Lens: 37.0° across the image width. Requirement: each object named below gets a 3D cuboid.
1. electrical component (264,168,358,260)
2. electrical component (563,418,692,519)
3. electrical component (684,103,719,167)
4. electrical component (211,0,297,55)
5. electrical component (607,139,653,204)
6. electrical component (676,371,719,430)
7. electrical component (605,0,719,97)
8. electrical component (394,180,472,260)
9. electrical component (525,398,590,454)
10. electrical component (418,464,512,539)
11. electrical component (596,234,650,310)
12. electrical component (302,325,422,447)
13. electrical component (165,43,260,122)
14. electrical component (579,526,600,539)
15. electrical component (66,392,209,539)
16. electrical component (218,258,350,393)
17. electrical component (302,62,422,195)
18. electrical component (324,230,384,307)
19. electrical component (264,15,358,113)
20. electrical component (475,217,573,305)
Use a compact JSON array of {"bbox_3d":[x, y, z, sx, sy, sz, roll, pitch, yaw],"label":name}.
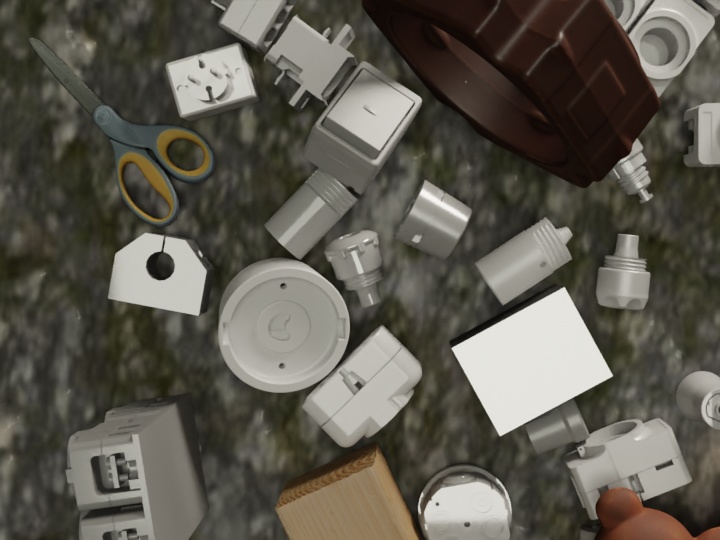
[{"bbox_3d":[-0.038,-0.052,0.909,0.043,0.043,0.081,44,93,0],"label":"electrical component"},{"bbox_3d":[0.222,0.162,0.905,0.089,0.050,0.055,-22,92,3],"label":"electrical component"},{"bbox_3d":[0.319,-0.111,0.886,0.089,0.055,0.050,-1,93,2],"label":"electrical component"},{"bbox_3d":[-0.099,-0.230,0.901,0.077,0.047,0.065,31,94,1],"label":"electrical component"},{"bbox_3d":[0.219,-0.091,0.898,0.040,0.040,0.078,-33,91,3],"label":"electrical component"},{"bbox_3d":[0.292,0.110,0.892,0.044,0.065,0.044,0,93,2],"label":"electrical component"},{"bbox_3d":[0.247,-0.233,0.878,0.105,0.060,0.186,37,92,0],"label":"electrical component"},{"bbox_3d":[0.062,-0.040,0.901,0.047,0.055,0.055,28,93,-3],"label":"electrical component"},{"bbox_3d":[0.166,0.132,0.912,0.046,0.040,0.040,-24,91,8],"label":"electrical component"},{"bbox_3d":[0.090,0.209,0.912,0.080,0.051,0.080,0,93,2],"label":"electrical component"},{"bbox_3d":[0.222,0.001,0.901,0.043,0.043,0.062,6,92,2],"label":"electrical component"},{"bbox_3d":[0.005,0.101,0.909,0.095,0.053,0.059,-44,90,4],"label":"electrical component"},{"bbox_3d":[-0.125,-0.157,0.891,0.066,0.076,0.047,-16,92,3],"label":"electrical component"},{"bbox_3d":[0.204,0.244,0.916,0.040,0.040,0.046,2,87,2],"label":"electrical component"},{"bbox_3d":[-0.174,0.167,0.853,0.060,0.186,0.105,-8,92,3],"label":"electrical component"},{"bbox_3d":[-0.067,0.042,0.902,0.108,0.060,0.108,-4,107,-12],"label":"electrical component"},{"bbox_3d":[0.006,-0.123,0.883,0.062,0.061,0.096,33,64,0],"label":"electrical component"},{"bbox_3d":[0.000,0.000,0.911,0.048,0.048,0.062,-19,99,3],"label":"electrical component"},{"bbox_3d":[-0.042,-0.176,0.905,0.064,0.042,0.081,37,93,2],"label":"electrical component"},{"bbox_3d":[0.142,-0.010,0.904,0.081,0.043,0.043,-34,91,3],"label":"electrical component"}]
